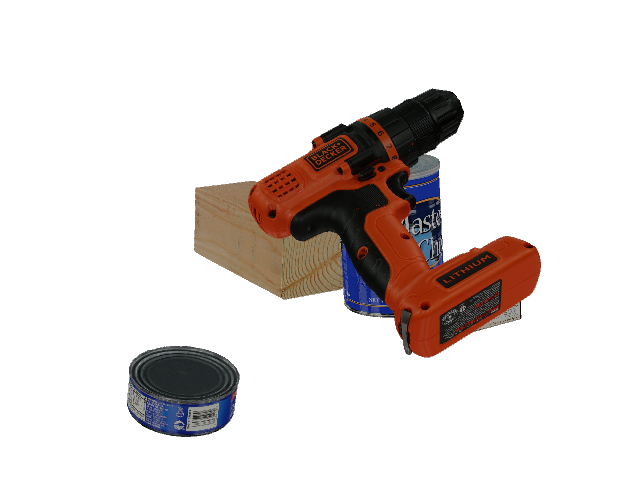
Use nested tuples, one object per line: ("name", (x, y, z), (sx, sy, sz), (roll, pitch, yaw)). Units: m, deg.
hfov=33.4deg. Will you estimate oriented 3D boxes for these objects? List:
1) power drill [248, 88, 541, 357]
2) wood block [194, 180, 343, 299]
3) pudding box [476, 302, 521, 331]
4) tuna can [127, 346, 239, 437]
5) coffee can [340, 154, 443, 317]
("power drill", (0.067, -0.019, 0.756), (0.184, 0.057, 0.188), (-32, 52, -15))
("wood block", (-0.065, -0.005, 1.297), (0.090, 0.090, 0.206), (-8, 19, -34))
("pudding box", (0.217, 0.095, 1.529), (0.113, 0.039, 0.090), (-15, 22, -17))
("tuna can", (-0.107, 0.117, 0.833), (0.086, 0.034, 0.086), (7, 22, -3))
("coffee can", (0.069, -0.007, 1.049), (0.103, 0.140, 0.103), (-4, 16, 1))
